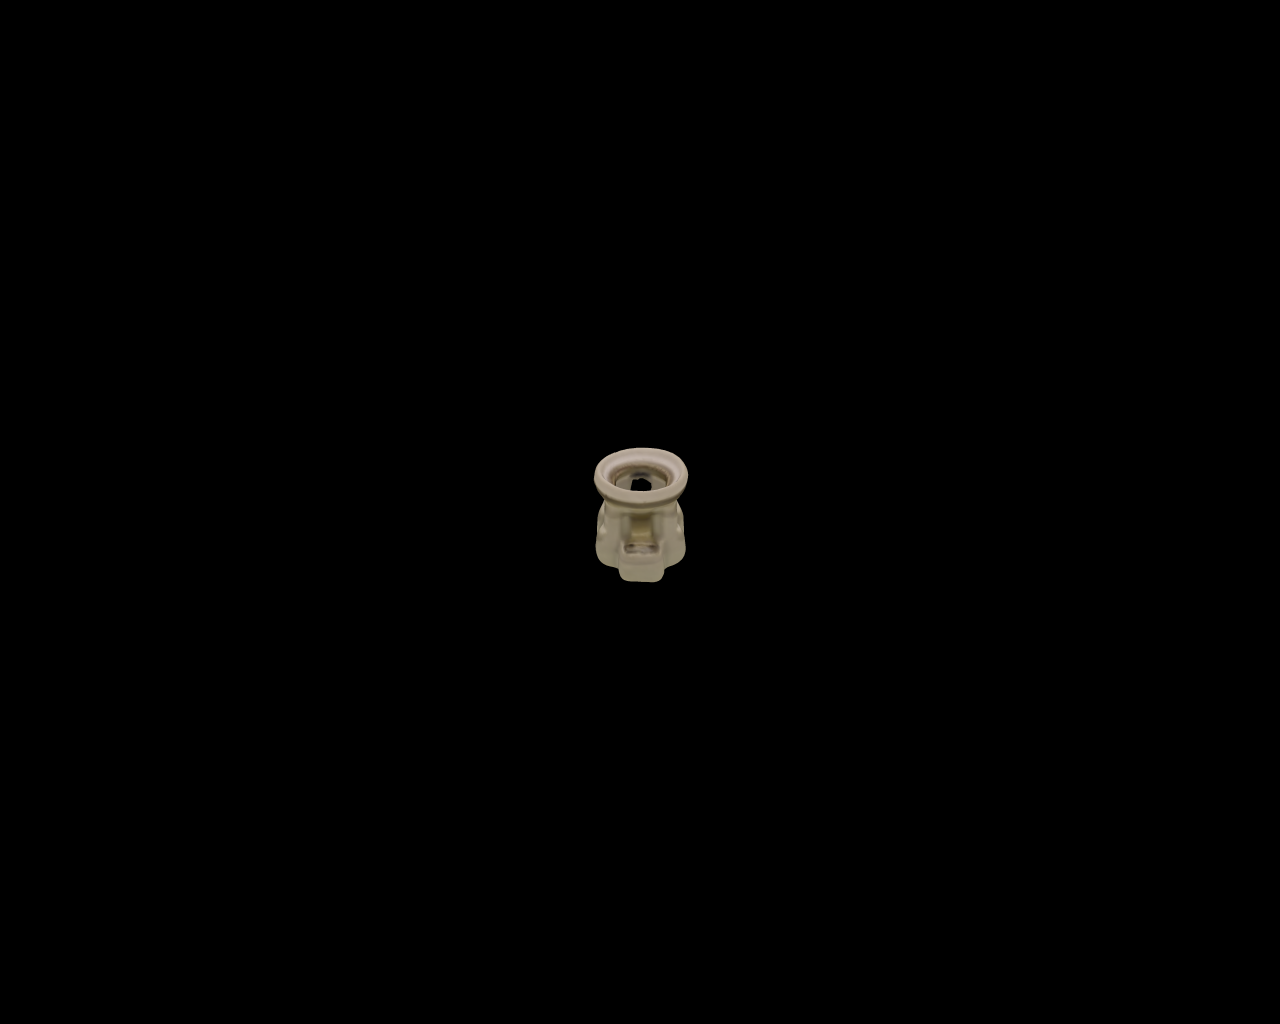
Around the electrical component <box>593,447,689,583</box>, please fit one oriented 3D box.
[{"bbox_3d":[0.001,-0.003,0.650,0.058,0.056,0.078,0,32,0],"label":"electrical component"}]
